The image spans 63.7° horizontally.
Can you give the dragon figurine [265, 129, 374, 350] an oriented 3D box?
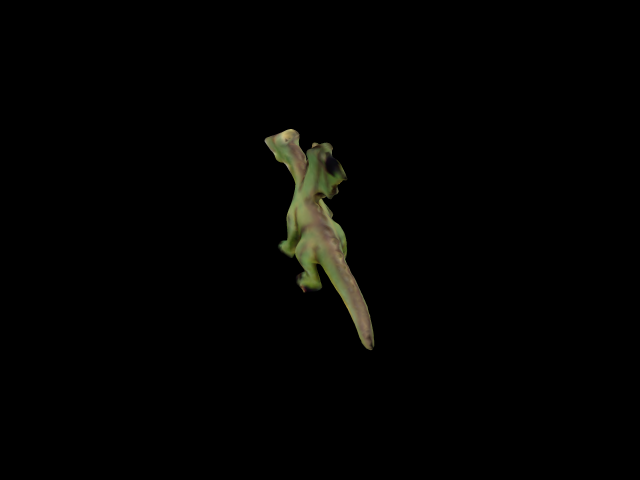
[{"bbox_3d":[0.003,-0.043,0.850,0.123,0.237,0.418,-19,47,-18],"label":"dragon figurine"}]
